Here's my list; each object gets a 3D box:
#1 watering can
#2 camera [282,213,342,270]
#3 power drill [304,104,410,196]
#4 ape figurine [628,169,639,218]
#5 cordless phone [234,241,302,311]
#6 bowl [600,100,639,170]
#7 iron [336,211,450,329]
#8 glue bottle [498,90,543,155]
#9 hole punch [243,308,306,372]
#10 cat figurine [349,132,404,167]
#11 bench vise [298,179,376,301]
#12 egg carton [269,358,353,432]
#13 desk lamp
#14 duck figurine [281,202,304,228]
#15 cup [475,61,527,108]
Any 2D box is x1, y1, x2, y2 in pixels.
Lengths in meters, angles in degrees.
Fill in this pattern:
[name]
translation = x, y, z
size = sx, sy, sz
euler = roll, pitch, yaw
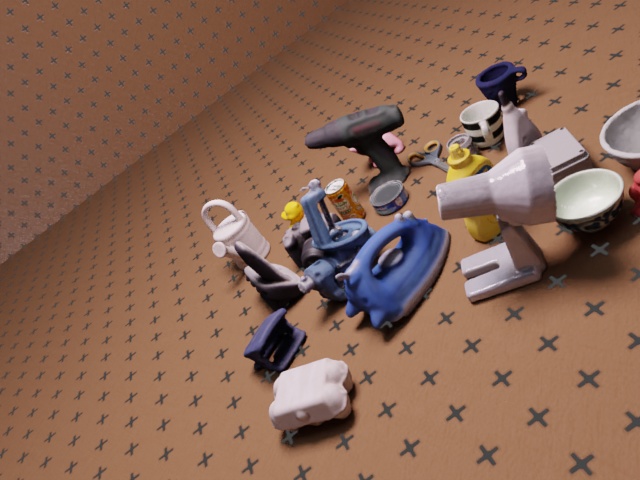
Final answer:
[watering can]
translation = -0.219, -0.019, 1.438
size = 0.101, 0.194, 0.172
euler = -33, 30, 8
[camera]
translation = -0.021, 0.010, 1.283
size = 0.143, 0.101, 0.137
euler = -22, 33, 24
[power drill]
translation = 0.108, -0.210, 1.343
size = 0.229, 0.209, 0.075
euler = -27, 32, 18
[ape figurine]
translation = 0.499, -0.074, 0.861
size = 0.076, 0.092, 0.078
euler = -18, 35, 29
[cordless phone]
translation = -0.130, 0.055, 1.251
size = 0.094, 0.185, 0.147
euler = -45, 31, -12
[bowl]
translation = 0.558, -0.165, 0.942
size = 0.167, 0.075, 0.167
euler = -26, 32, 18
[iron]
translation = 0.135, 0.030, 1.050
size = 0.259, 0.142, 0.118
euler = -49, 32, -19
[glue bottle]
translation = 0.379, -0.216, 1.100
size = 0.078, 0.173, 0.037
euler = -47, 32, -16
[hole punch]
translation = -0.102, 0.194, 1.125
size = 0.100, 0.091, 0.109
euler = -1, 46, 45
[cat figurine]
translation = 0.134, -0.253, 1.466
size = 0.128, 0.118, 0.067
euler = -36, 30, 2
[bench vise]
translation = 0.020, 0.002, 1.132
size = 0.121, 0.220, 0.207
euler = -13, 38, 36
[egg carton]
translation = -0.016, 0.263, 0.961
size = 0.150, 0.070, 0.107
euler = -23, 33, 23
[desk lamp]
translation = 0.285, -0.028, 0.900
size = 0.203, 0.214, 0.118
euler = -24, 33, 22
[duck figurine]
translation = -0.049, -0.059, 1.423
size = 0.104, 0.086, 0.077
euler = -12, 38, 36
[cup]
translation = 0.428, -0.350, 1.313
size = 0.117, 0.095, 0.092
euler = -4, 44, 44
